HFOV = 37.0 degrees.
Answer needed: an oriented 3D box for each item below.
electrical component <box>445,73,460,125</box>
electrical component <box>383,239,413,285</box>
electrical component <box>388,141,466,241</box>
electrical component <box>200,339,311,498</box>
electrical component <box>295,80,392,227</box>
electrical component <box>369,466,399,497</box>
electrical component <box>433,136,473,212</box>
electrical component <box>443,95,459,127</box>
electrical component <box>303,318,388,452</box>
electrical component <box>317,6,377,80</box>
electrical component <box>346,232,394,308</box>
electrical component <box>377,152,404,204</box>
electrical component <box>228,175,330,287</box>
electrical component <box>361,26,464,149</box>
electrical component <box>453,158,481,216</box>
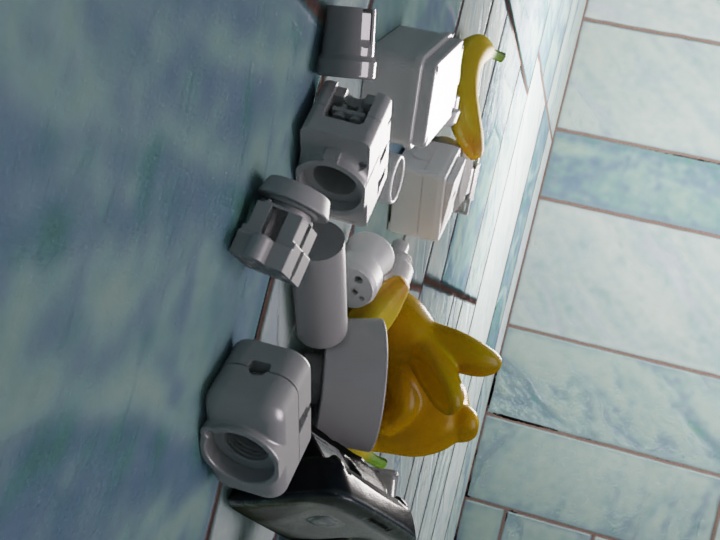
[{"bbox_3d":[0.074,-0.171,1.047,0.066,0.048,0.055,-44,138,-68],"label":"electrical component"},{"bbox_3d":[0.031,-0.002,1.042,0.043,0.043,0.062,87,19,-52],"label":"electrical component"},{"bbox_3d":[0.067,-0.075,1.080,0.061,0.061,0.096,-62,161,-49],"label":"electrical component"},{"bbox_3d":[-0.067,0.100,0.698,0.059,0.054,0.095,-63,162,-45],"label":"electrical component"},{"bbox_3d":[-0.011,-0.077,0.749,0.089,0.050,0.055,92,17,-55],"label":"electrical component"},{"bbox_3d":[-0.015,0.221,0.956,0.048,0.100,0.099,-80,177,-60],"label":"electrical component"},{"bbox_3d":[0.092,-0.107,1.178,0.080,0.051,0.080,14,90,-77],"label":"electrical component"},{"bbox_3d":[0.086,-0.180,1.112,0.035,0.035,0.061,-46,144,-66],"label":"electrical component"},{"bbox_3d":[-0.018,0.089,0.864,0.108,0.060,0.108,-174,-90,-82],"label":"electrical component"},{"bbox_3d":[-0.008,-0.153,0.723,0.040,0.040,0.046,-34,131,-72],"label":"electrical component"},{"bbox_3d":[0.000,0.000,0.903,0.055,0.045,0.045,-59,159,-52],"label":"electrical component"},{"bbox_3d":[0.008,-0.076,0.853,0.040,0.046,0.040,14,90,-77],"label":"electrical component"},{"bbox_3d":[-0.048,-0.025,0.668,0.066,0.048,0.055,54,58,-74],"label":"electrical component"},{"bbox_3d":[0.044,-0.155,0.903,0.113,0.057,0.078,-53,154,-61],"label":"electrical component"},{"bbox_3d":[0.116,-0.108,1.302,0.064,0.042,0.081,-31,132,-70],"label":"electrical component"}]
